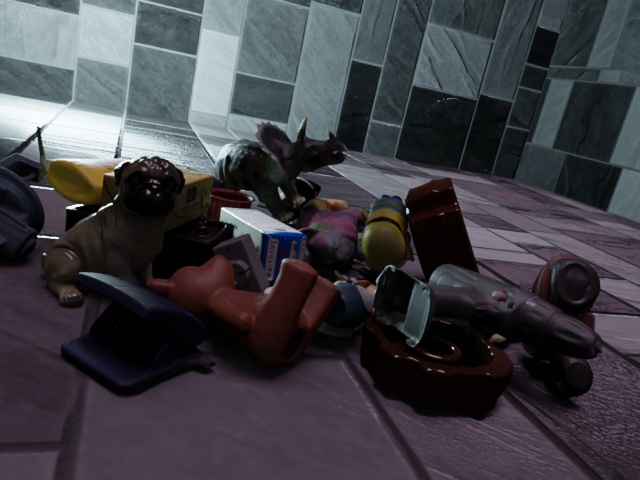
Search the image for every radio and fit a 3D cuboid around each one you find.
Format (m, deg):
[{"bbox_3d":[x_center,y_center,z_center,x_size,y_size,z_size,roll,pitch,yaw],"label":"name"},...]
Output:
[{"bbox_3d":[-0.253,-0.003,0.822,0.230,0.073,0.131,14,16,6],"label":"radio"}]

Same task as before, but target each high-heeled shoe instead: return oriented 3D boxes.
[{"bbox_3d":[-0.036,-0.098,1.272,0.145,0.086,0.249,10,24,38],"label":"high-heeled shoe"}]

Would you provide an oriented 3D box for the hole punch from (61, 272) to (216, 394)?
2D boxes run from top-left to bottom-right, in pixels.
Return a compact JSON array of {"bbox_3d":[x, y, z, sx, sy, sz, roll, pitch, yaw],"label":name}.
[{"bbox_3d":[-0.186,0.084,0.555,0.142,0.092,0.115,17,12,27],"label":"hole punch"}]

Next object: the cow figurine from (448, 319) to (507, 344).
[{"bbox_3d":[0.263,0.118,0.804,0.167,0.068,0.098,-1,26,-30],"label":"cow figurine"}]

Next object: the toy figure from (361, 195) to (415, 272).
[{"bbox_3d":[0.108,-0.020,0.905,0.082,0.089,0.180,-20,30,25],"label":"toy figure"}]

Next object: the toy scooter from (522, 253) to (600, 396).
[{"bbox_3d":[0.319,0.113,0.726,0.075,0.183,0.135,4,-9,3],"label":"toy scooter"}]

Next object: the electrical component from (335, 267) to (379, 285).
[{"bbox_3d":[0.067,0.075,0.847,0.078,0.045,0.102,22,18,34],"label":"electrical component"}]

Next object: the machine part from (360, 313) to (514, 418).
[{"bbox_3d":[0.135,0.143,0.647,0.179,0.056,0.179,11,14,-3],"label":"machine part"}]

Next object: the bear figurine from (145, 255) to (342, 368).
[{"bbox_3d":[-0.095,0.063,0.635,0.196,0.132,0.120,27,-8,30],"label":"bear figurine"}]

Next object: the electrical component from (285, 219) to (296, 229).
[{"bbox_3d":[-0.088,-0.027,1.094,0.063,0.021,0.094,-13,10,-37],"label":"electrical component"}]

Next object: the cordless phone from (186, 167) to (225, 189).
[{"bbox_3d":[-0.287,-0.069,1.053,0.147,0.088,0.184,23,30,26],"label":"cordless phone"}]

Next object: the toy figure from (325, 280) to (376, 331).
[{"bbox_3d":[0.052,0.086,0.720,0.058,0.064,0.154,3,1,29],"label":"toy figure"}]

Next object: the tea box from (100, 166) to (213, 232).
[{"bbox_3d":[-0.236,-0.066,0.797,0.098,0.068,0.170,14,16,5],"label":"tea box"}]

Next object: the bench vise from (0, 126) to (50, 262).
[{"bbox_3d":[-0.477,-0.068,0.757,0.224,0.128,0.241,20,33,-1],"label":"bench vise"}]

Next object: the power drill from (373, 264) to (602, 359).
[{"bbox_3d":[0.184,0.082,0.646,0.207,0.085,0.232,-1,16,-29],"label":"power drill"}]

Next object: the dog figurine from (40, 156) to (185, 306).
[{"bbox_3d":[-0.264,-0.022,0.670,0.172,0.190,0.121,9,16,-8],"label":"dog figurine"}]

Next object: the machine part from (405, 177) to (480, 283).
[{"bbox_3d":[0.213,0.002,0.921,0.087,0.200,0.201,-17,10,14],"label":"machine part"}]

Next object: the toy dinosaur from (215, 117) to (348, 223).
[{"bbox_3d":[-0.137,-0.143,1.081,0.405,0.192,0.131,4,31,42],"label":"toy dinosaur"}]

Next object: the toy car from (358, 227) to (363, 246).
[{"bbox_3d":[0.042,-0.024,1.155,0.073,0.056,0.202,-6,22,-32],"label":"toy car"}]

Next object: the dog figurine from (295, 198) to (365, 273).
[{"bbox_3d":[-0.002,-0.003,0.960,0.192,0.108,0.219,22,21,28],"label":"dog figurine"}]
